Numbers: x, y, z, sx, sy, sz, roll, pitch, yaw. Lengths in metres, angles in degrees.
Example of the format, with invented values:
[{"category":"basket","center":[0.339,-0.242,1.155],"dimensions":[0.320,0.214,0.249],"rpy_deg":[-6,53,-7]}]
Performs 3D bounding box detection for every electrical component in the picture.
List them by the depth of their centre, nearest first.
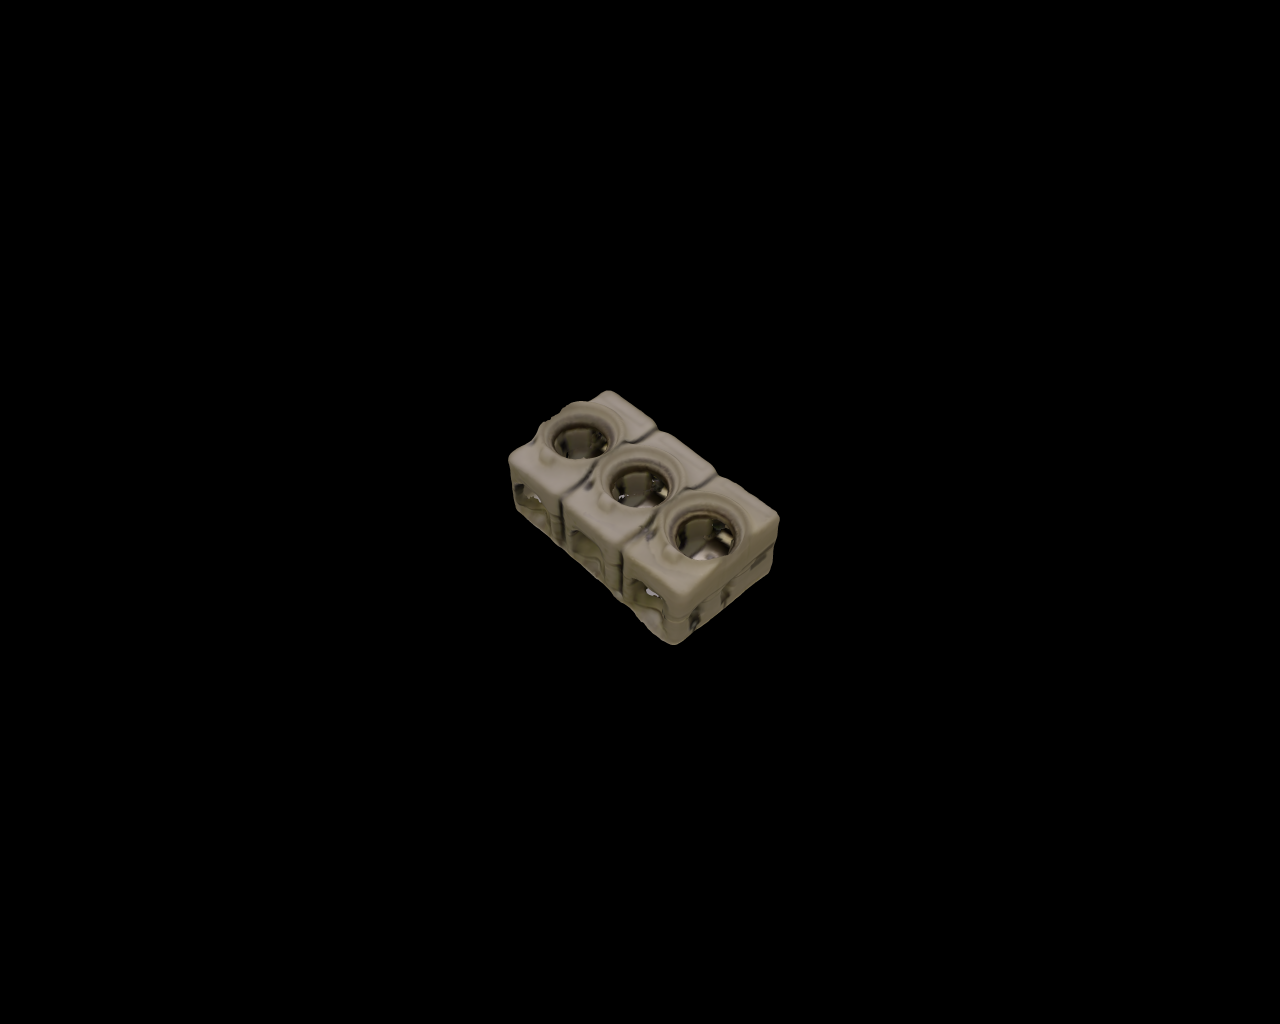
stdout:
[{"category":"electrical component","center":[0.001,-0.003,0.650],"dimensions":[0.090,0.061,0.150],"rpy_deg":[-36,58,-27]}]
